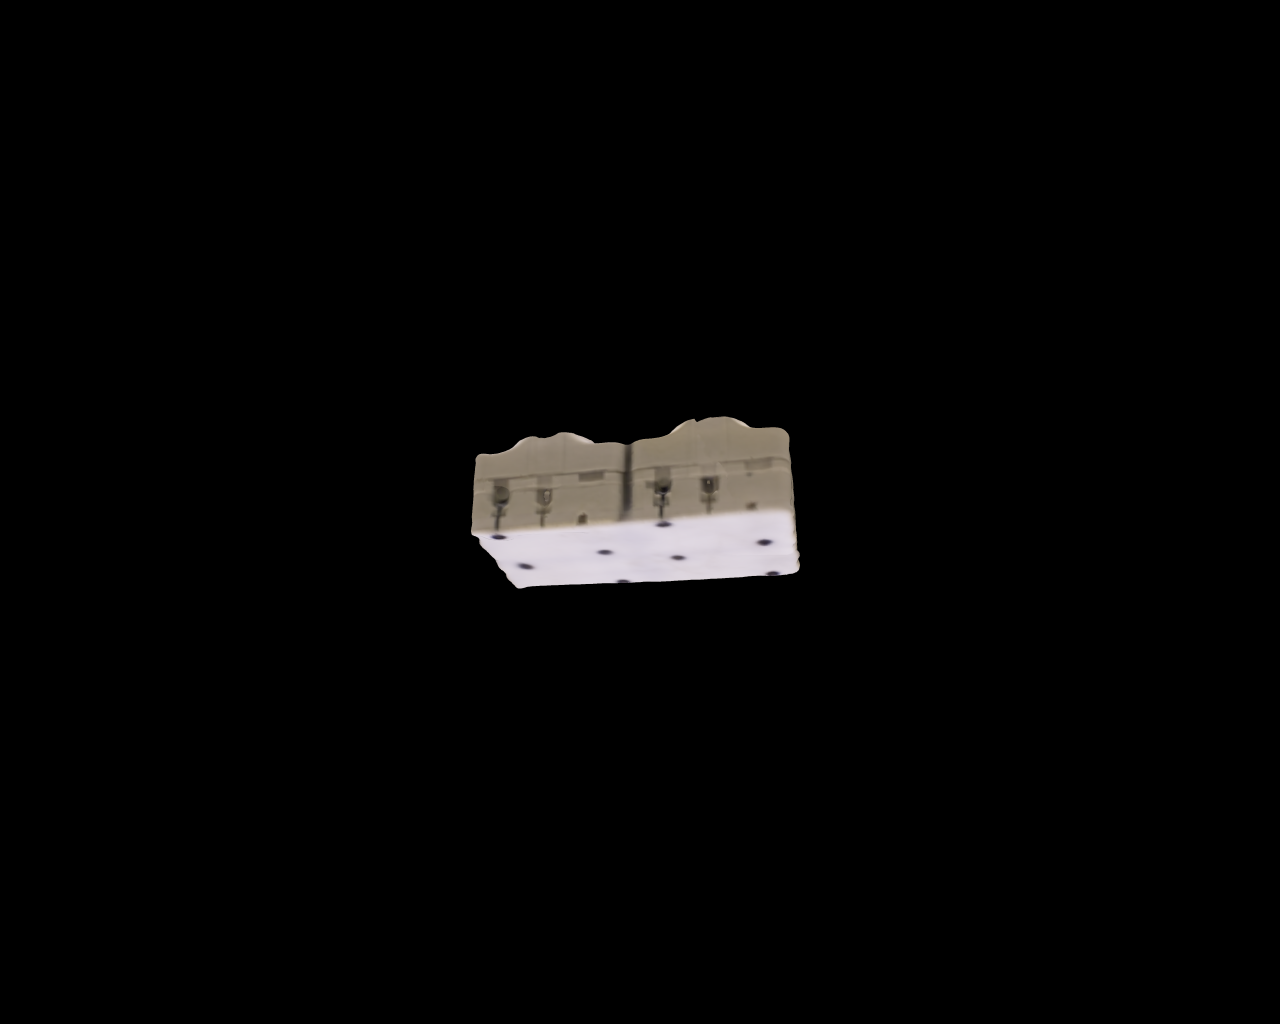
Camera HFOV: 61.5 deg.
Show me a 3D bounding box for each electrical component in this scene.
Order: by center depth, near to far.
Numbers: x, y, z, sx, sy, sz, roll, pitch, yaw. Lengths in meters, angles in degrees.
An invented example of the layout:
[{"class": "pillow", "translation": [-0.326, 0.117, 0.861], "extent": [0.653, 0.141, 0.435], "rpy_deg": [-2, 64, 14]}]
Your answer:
[{"class": "electrical component", "translation": [0.001, -0.003, 0.650], "extent": [0.186, 0.060, 0.105], "rpy_deg": [-4, -23, 9]}]
